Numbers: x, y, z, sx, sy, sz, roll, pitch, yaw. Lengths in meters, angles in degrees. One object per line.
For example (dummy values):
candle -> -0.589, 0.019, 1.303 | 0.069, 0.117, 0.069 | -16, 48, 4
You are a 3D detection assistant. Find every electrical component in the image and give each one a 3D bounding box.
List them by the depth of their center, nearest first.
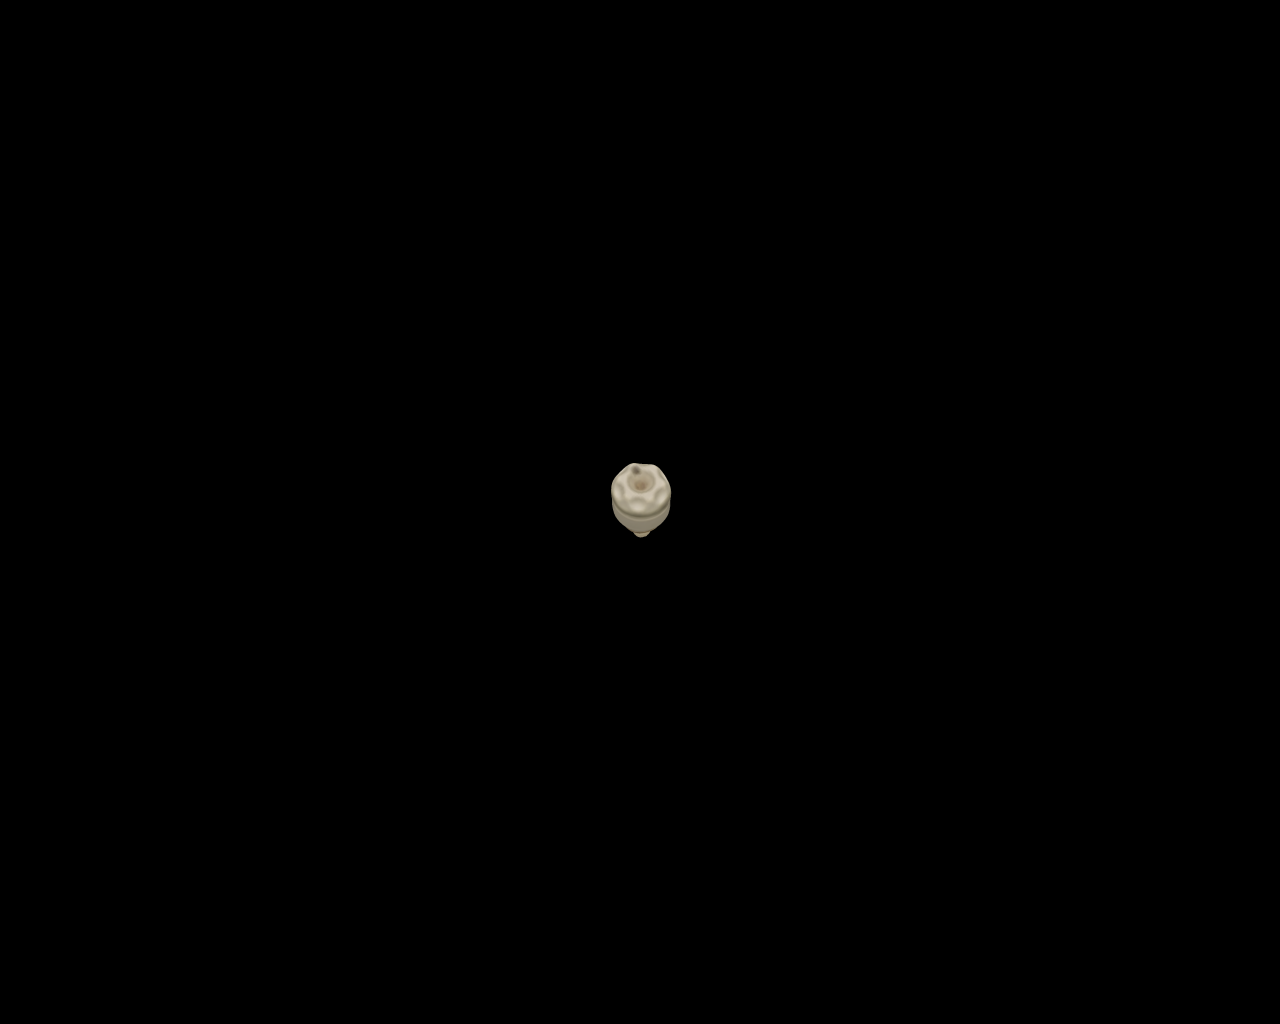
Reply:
electrical component -> 0.001, -0.003, 0.650 | 0.035, 0.035, 0.061 | 0, -31, 0
